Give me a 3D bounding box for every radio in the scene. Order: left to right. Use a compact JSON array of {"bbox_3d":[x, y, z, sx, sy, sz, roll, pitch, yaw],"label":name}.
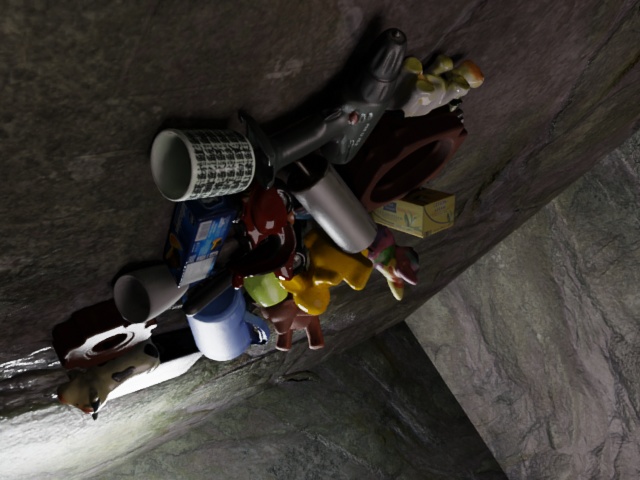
[{"bbox_3d":[-0.379,0.272,1.205,0.131,0.073,0.229,-44,161,30],"label":"radio"}]

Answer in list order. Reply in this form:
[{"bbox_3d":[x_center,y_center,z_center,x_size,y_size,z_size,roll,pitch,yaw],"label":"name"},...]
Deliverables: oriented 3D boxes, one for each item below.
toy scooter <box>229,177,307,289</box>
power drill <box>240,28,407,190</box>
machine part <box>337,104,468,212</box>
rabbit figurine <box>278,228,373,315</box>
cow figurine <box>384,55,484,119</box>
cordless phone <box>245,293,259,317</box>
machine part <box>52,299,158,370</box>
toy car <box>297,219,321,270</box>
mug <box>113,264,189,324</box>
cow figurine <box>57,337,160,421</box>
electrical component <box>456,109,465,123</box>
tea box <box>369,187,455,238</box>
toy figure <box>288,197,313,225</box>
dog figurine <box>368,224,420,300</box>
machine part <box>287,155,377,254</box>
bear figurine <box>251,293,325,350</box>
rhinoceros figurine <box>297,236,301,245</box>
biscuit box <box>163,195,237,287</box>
[{"bbox_3d":[-0.093,0.000,0.821,0.135,0.075,0.183,-34,122,-32],"label":"toy scooter"},{"bbox_3d":[0.000,-0.160,0.696,0.207,0.086,0.232,-34,167,-21],"label":"power drill"},{"bbox_3d":[0.137,-0.148,0.931,0.201,0.087,0.201,-25,161,-27],"label":"machine part"},{"bbox_3d":[-0.002,0.069,0.987,0.162,0.122,0.173,14,124,-21],"label":"rabbit figurine"},{"bbox_3d":[0.172,-0.224,0.814,0.167,0.068,0.098,-16,162,-34],"label":"cow figurine"},{"bbox_3d":[-0.192,0.167,1.260,0.146,0.089,0.184,-4,136,-56],"label":"cordless phone"},{"bbox_3d":[-0.377,0.165,0.946,0.179,0.056,0.179,-28,162,-10],"label":"machine part"},{"bbox_3d":[-0.002,-0.003,1.049,0.073,0.056,0.201,-21,135,-25],"label":"toy car"},{"bbox_3d":[-0.273,0.089,0.881,0.109,0.081,0.107,-52,165,31],"label":"mug"},{"bbox_3d":[-0.402,0.255,1.030,0.195,0.127,0.085,-22,157,-37],"label":"cow figurine"},{"bbox_3d":[0.234,-0.211,1.030,0.094,0.021,0.063,-35,162,11],"label":"electrical component"},{"bbox_3d":[0.172,-0.067,1.072,0.098,0.170,0.068,-20,117,-37],"label":"tea box"},{"bbox_3d":[-0.046,-0.053,0.922,0.154,0.058,0.064,-21,156,-22],"label":"toy figure"},{"bbox_3d":[0.111,0.031,1.150,0.191,0.219,0.108,-20,155,-36],"label":"dog figurine"},{"bbox_3d":[0.023,-0.054,0.872,0.079,0.079,0.243,-36,130,10],"label":"machine part"},{"bbox_3d":[-0.067,0.174,1.160,0.120,0.132,0.195,-6,170,12],"label":"bear figurine"},{"bbox_3d":[-0.072,0.068,1.174,0.112,0.073,0.190,-20,159,-38],"label":"rhinoceros figurine"},{"bbox_3d":[-0.184,-0.006,0.802,0.059,0.063,0.202,-20,158,-33],"label":"biscuit box"}]
